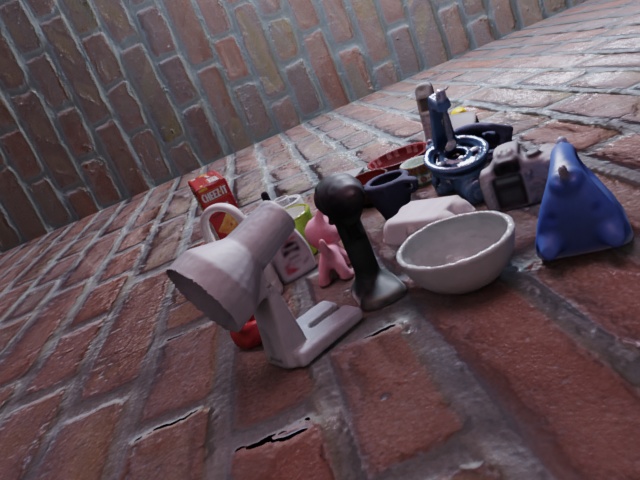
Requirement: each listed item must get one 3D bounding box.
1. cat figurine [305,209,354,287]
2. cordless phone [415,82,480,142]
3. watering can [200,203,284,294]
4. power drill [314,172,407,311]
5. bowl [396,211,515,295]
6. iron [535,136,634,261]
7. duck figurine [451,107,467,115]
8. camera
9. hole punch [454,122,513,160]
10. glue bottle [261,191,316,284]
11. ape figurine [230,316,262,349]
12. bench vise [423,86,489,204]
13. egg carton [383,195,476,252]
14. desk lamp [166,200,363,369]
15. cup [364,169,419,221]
[{"bbox_3d":[0.009,0.004,1.010,0.067,0.118,0.128,-21,19,8],"label":"cat figurine"},{"bbox_3d":[0.304,-0.300,1.394,0.147,0.185,0.094,-5,26,43],"label":"cordless phone"},{"bbox_3d":[-0.147,0.028,1.007,0.101,0.194,0.173,-21,19,6],"label":"watering can"},{"bbox_3d":[0.053,-0.007,0.844,0.075,0.209,0.229,-25,19,-5],"label":"power drill"},{"bbox_3d":[0.194,0.028,0.792,0.167,0.075,0.167,-21,19,8],"label":"bowl"},{"bbox_3d":[0.346,-0.075,0.792,0.118,0.142,0.259,-14,21,26],"label":"iron"},{"bbox_3d":[0.368,-0.299,1.472,0.077,0.086,0.104,-27,19,-11],"label":"duck figurine"},{"bbox_3d":[0.353,-0.128,0.995,0.142,0.101,0.137,-14,21,27],"label":"camera"},{"bbox_3d":[0.367,-0.231,1.279,0.101,0.091,0.108,-36,23,-34],"label":"hole punch"},{"bbox_3d":[-0.071,-0.010,1.054,0.078,0.173,0.037,-31,20,-22],"label":"glue bottle"},{"bbox_3d":[-0.110,0.116,0.881,0.076,0.092,0.078,-19,19,11],"label":"ape figurine"},{"bbox_3d":[0.231,-0.181,1.097,0.122,0.220,0.206,-30,20,-19],"label":"bench vise"},{"bbox_3d":[0.181,-0.022,0.954,0.149,0.069,0.107,-5,25,42],"label":"egg carton"},{"bbox_3d":[-0.075,0.068,0.778,0.204,0.214,0.117,-35,22,-30],"label":"desk lamp"},{"bbox_3d":[0.152,-0.079,1.106,0.117,0.095,0.092,-2,28,47],"label":"cup"}]
